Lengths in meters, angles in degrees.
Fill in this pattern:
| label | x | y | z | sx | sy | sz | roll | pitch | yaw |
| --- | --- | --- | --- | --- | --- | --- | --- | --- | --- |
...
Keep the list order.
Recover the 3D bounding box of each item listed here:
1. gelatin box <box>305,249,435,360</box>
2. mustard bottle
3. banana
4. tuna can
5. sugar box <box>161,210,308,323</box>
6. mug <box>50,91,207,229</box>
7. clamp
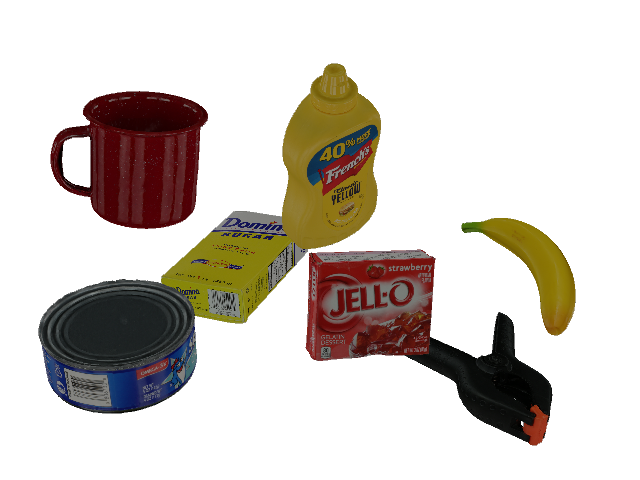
| label | x | y | z | sx | sy | sz | roll | pitch | yaw |
| --- | --- | --- | --- | --- | --- | --- | --- | --- | --- |
| gelatin box | 0.035 | 0.046 | 0.765 | 0.089 | 0.073 | 0.030 | -2 | 14 | -15 |
| mustard bottle | 0.011 | -0.081 | 0.970 | 0.096 | 0.192 | 0.058 | -26 | 54 | -22 |
| banana | 0.221 | 0.027 | 1.111 | 0.069 | 0.037 | 0.198 | -31 | 38 | -2 |
| tuna can | -0.112 | 0.058 | 0.598 | 0.086 | 0.034 | 0.086 | -1 | 30 | 0 |
| sugar box | -0.086 | 0.023 | 1.130 | 0.093 | 0.048 | 0.176 | 9 | 30 | 18 |
| mug | -0.146 | -0.060 | 0.815 | 0.117 | 0.081 | 0.093 | -4 | 28 | -20 |
| clamp | 0.154 | 0.113 | 0.929 | 0.120 | 0.039 | 0.172 | -16 | 36 | -25 |
